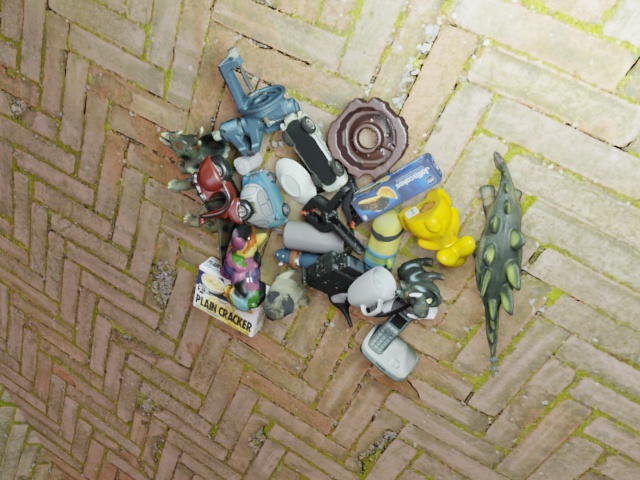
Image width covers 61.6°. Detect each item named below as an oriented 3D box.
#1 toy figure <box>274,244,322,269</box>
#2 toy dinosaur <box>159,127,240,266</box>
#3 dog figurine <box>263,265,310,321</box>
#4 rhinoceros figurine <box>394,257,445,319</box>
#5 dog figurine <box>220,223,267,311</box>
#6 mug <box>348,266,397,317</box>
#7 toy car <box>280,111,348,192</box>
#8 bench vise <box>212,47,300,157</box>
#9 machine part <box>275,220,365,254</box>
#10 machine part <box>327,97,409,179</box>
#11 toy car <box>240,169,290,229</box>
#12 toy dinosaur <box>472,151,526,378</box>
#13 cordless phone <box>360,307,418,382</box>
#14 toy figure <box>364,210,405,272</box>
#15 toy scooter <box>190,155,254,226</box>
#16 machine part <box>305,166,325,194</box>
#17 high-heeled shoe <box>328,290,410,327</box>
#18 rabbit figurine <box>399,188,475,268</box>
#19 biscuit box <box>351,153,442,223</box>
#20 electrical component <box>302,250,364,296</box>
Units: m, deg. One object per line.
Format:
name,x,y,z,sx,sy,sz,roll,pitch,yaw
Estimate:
toy figure,-0.045,0.053,1.411,0.155,0.064,0.057,15,161,22
toy dinosaur,-0.276,-0.119,1.414,0.192,0.131,0.404,-13,114,32
dog figurine,-0.111,0.167,1.424,0.121,0.190,0.172,31,127,10
rhinoceros figurine,0.225,0.105,1.224,0.112,0.190,0.073,2,118,-3
dog figurine,-0.192,0.064,1.405,0.219,0.108,0.191,116,141,-54
mug,0.117,0.130,1.261,0.080,0.109,0.107,19,146,-33
toy car,-0.013,-0.200,1.224,0.073,0.056,0.201,-29,103,30
bench vise,-0.172,-0.319,1.235,0.224,0.129,0.240,-9,128,23
machine part,-0.003,-0.004,1.349,0.243,0.079,0.079,7,118,23
machine part,0.108,-0.223,1.178,0.180,0.056,0.179,7,107,21
toy car,-0.152,-0.093,1.366,0.109,0.103,0.161,-6,114,28
toy dinosaur,0.365,0.052,1.106,0.105,0.198,0.470,0,113,18
cordless phone,0.208,0.257,1.383,0.146,0.089,0.184,40,107,4
toy figure,0.150,0.011,1.270,0.082,0.089,0.180,21,121,8
toy scooter,-0.256,-0.106,1.299,0.135,0.075,0.183,-27,96,8
machine part,-0.012,-0.177,1.289,0.084,0.039,0.138,-8,112,36
high-heeled shoe,0.125,0.129,1.348,0.249,0.086,0.145,-26,74,35
rabbit figurine,0.274,-0.006,1.166,0.122,0.162,0.173,-34,116,0
biscuit box,0.168,-0.115,1.188,0.203,0.059,0.062,-29,107,24
electrical component,0.039,0.080,1.313,0.114,0.058,0.134,24,139,-39
